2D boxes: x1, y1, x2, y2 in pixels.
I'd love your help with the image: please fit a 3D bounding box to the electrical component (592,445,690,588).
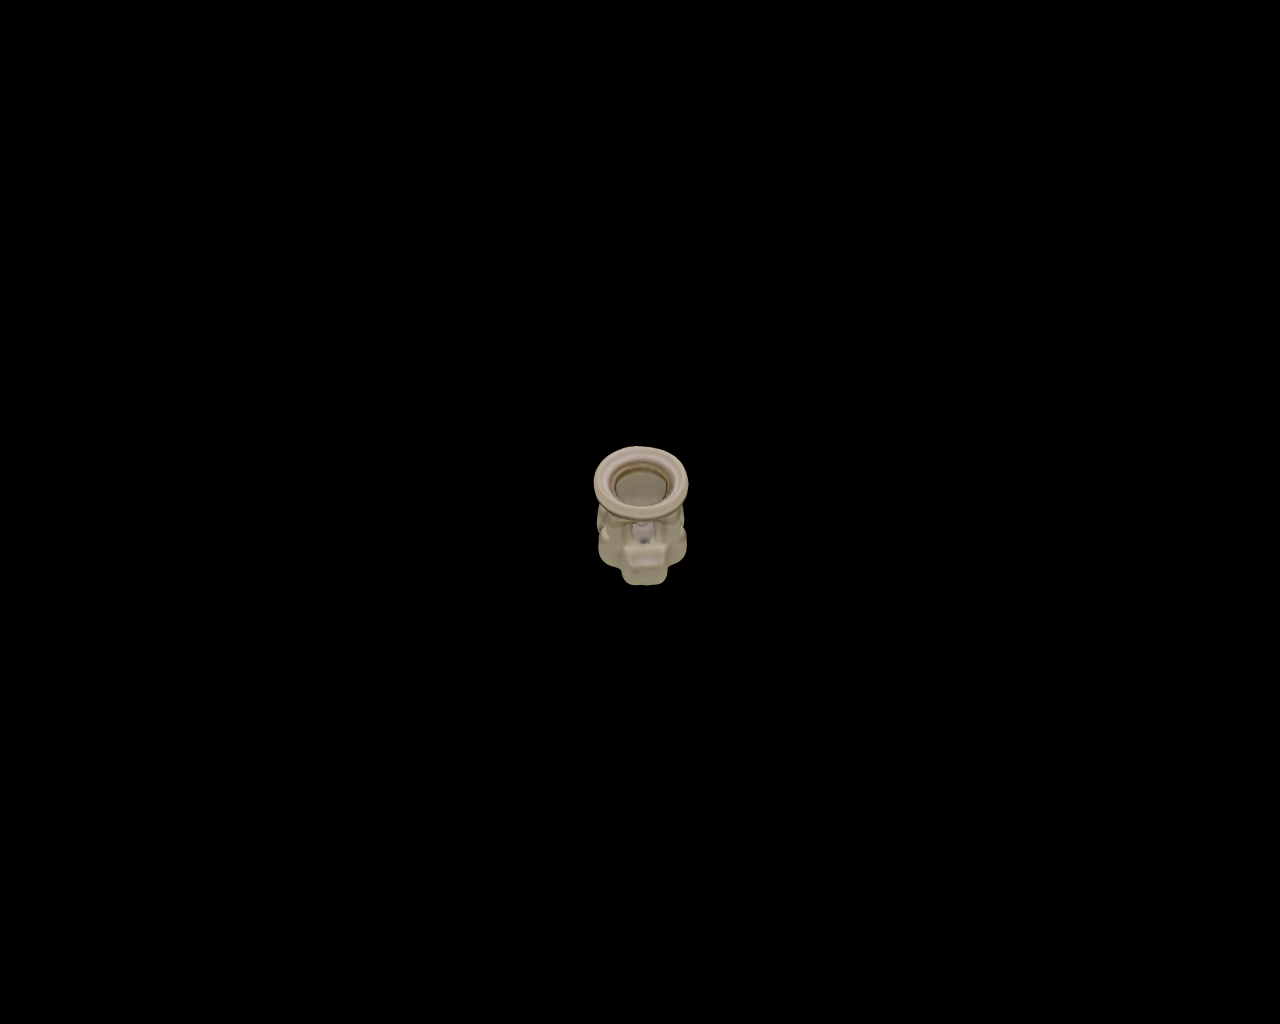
[{"bbox_3d":[0.001,-0.003,0.650,0.058,0.078,0.056,-2,-43,-2],"label":"electrical component"}]
